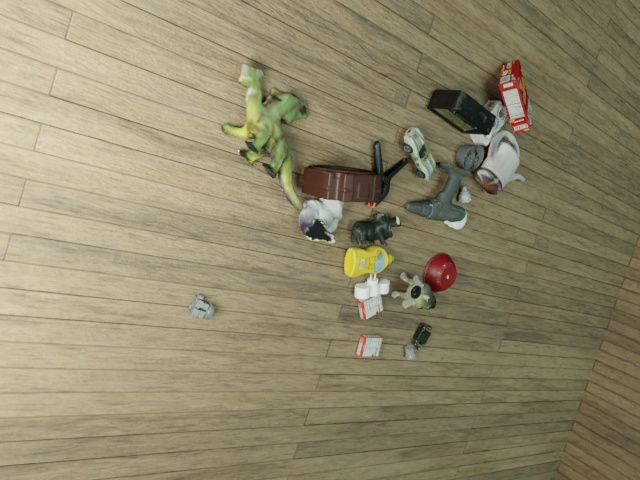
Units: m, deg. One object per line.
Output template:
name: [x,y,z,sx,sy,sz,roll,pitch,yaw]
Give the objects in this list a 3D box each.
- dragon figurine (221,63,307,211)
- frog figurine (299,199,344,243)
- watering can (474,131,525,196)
dragon figurine: [-0.109,-0.295,1.399,0.246,0.122,0.403,-54,128,-20]
frog figurine: [0.005,-0.078,1.556,0.136,0.121,0.163,39,44,-29]
watering can: [0.710,-0.265,1.995,0.226,0.105,0.341,-53,135,-10]
